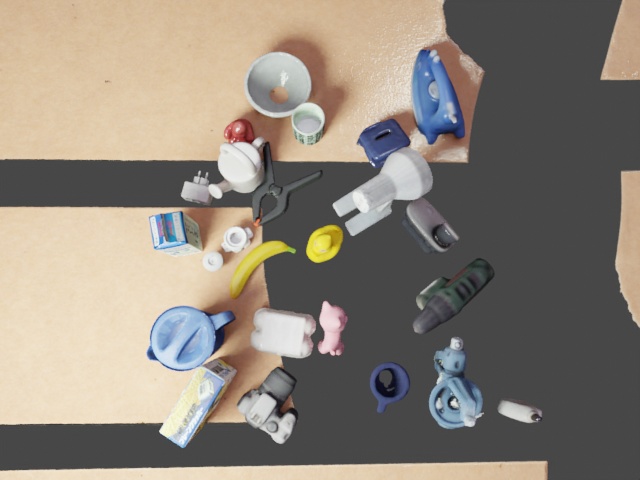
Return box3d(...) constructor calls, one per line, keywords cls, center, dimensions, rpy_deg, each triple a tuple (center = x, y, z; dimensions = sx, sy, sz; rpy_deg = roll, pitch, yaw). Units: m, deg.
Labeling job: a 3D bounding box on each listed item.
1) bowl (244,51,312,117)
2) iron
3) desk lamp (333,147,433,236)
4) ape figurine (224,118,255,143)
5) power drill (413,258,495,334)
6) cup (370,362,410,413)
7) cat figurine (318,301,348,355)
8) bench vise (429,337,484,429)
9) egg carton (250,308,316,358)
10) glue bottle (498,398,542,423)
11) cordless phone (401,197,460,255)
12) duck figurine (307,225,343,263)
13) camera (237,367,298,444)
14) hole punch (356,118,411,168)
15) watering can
box3d(cls="bowl", center=(-0.104, -0.377, 1.430), dimensions=(0.167, 0.074, 0.167), rpy_deg=(0, 83, -2))
box3d(cls="iron", center=(0.289, -0.376, 1.408), dimensions=(0.118, 0.141, 0.258), rpy_deg=(-13, 84, -3))
box3d(cls="desk lamp", center=(0.144, -0.109, 1.335), dimensions=(0.203, 0.213, 0.118), rpy_deg=(-33, 85, -5))
box3d(cls="ape figurine", center=(-0.196, -0.268, 1.406), dimensions=(0.078, 0.092, 0.076), rpy_deg=(30, 83, 2))
box3d(cls="power drill", center=(0.289, 0.134, 1.312), dimensions=(0.230, 0.208, 0.075), rpy_deg=(-40, 85, -6))
box3d(cls="cup", center=(0.155, 0.342, 1.340), dimensions=(0.091, 0.095, 0.118), rpy_deg=(18, 83, 1))
box3d(cls="cat figurine", center=(0.031, 0.208, 1.341), dimensions=(0.067, 0.117, 0.128), rpy_deg=(2, 83, -1))
box3d(cls="bench vise", center=(0.299, 0.331, 1.283), dimensions=(0.121, 0.219, 0.207), rpy_deg=(-14, 84, -3))
box3d(cls="egg carton", center=(-0.087, 0.222, 1.361), dimensions=(0.150, 0.069, 0.107), rpy_deg=(8, 83, -1))
box3d(cls="glue bottle", center=(0.467, 0.394, 1.304), dimensions=(0.078, 0.173, 0.037), rpy_deg=(6, 83, 0))
box3d(cls="cordless phone", center=(0.269, -0.041, 1.345), dimensions=(0.094, 0.185, 0.147), rpy_deg=(-43, 86, -6))
box3d(cls="duck figurine", center=(0.013, 0.005, 1.382), dimensions=(0.077, 0.086, 0.104), rpy_deg=(44, 84, 4))
box3d(cls="camera", center=(-0.102, 0.376, 1.326), dimensions=(0.143, 0.101, 0.137), rpy_deg=(36, 83, 3))
box3d(cls="hole punch", center=(0.155, -0.244, 1.414), dimensions=(0.108, 0.091, 0.101), rpy_deg=(-27, 84, -5))
box3d(cls="watering can", center=(-0.190, -0.172, 1.343), dimensions=(0.101, 0.194, 0.173), rpy_deg=(16, 83, 1))
